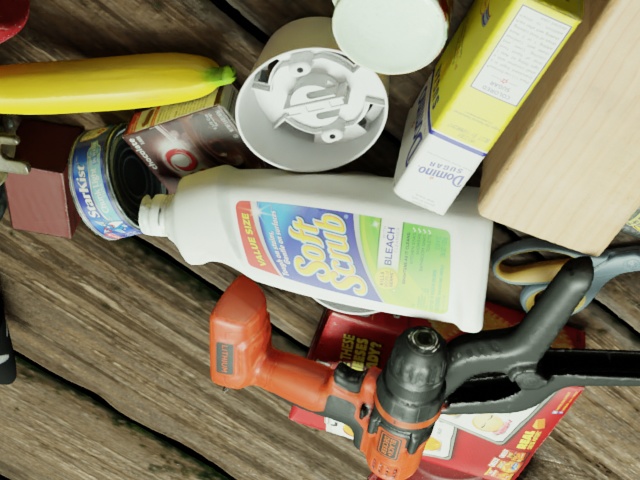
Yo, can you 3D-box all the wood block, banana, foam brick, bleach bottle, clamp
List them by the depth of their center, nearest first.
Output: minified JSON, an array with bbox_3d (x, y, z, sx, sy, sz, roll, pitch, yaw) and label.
[{"bbox_3d":[0.181,-0.096,0.656,0.090,0.090,0.206,19,138,-6],"label":"wood block"},{"bbox_3d":[-0.155,-0.111,0.740,0.198,0.037,0.069,-5,175,0],"label":"banana"},{"bbox_3d":[-0.005,0.001,0.763,0.251,0.068,0.102,6,115,9],"label":"bleach bottle"},{"bbox_3d":[0.155,0.084,0.792,0.210,0.036,0.164,-20,134,31],"label":"clamp"},{"bbox_3d":[-0.215,-0.048,0.840,0.051,0.053,0.078,11,137,3],"label":"foam brick"}]

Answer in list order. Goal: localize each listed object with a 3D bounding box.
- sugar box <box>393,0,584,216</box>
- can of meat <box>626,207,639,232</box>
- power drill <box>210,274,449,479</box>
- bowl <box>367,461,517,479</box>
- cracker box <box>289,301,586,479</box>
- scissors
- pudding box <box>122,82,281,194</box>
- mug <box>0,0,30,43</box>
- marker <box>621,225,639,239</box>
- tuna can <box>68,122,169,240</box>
[{"bbox_3d":[0.102,-0.106,0.665,0.048,0.093,0.176,24,136,-9],"label":"sugar box"},{"bbox_3d":[0.259,-0.036,0.725,0.084,0.057,0.102,28,136,-12],"label":"can of meat"},{"bbox_3d":[0.006,0.099,0.822,0.188,0.057,0.184,26,141,15],"label":"power drill"},{"bbox_3d":[0.126,0.236,1.050,0.162,0.055,0.162,8,137,7],"label":"bowl"},{"bbox_3d":[0.097,0.117,0.920,0.213,0.072,0.164,18,136,-2],"label":"cracker box"},{"bbox_3d":[0.236,0.028,0.829,0.202,0.016,0.096,0,137,15],"label":"scissors"},{"bbox_3d":[-0.078,-0.061,0.799,0.090,0.039,0.113,-14,131,28],"label":"pudding box"},{"bbox_3d":[-0.252,-0.169,0.705,0.082,0.093,0.117,-21,91,26],"label":"mug"},{"bbox_3d":[0.190,-0.023,0.784,0.121,0.020,0.020,15,138,-2],"label":"marker"},{"bbox_3d":[-0.150,-0.045,0.802,0.034,0.086,0.086,-11,132,23],"label":"tuna can"}]
